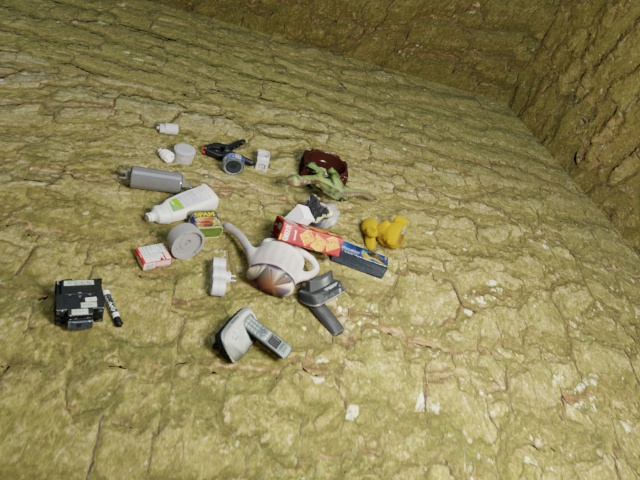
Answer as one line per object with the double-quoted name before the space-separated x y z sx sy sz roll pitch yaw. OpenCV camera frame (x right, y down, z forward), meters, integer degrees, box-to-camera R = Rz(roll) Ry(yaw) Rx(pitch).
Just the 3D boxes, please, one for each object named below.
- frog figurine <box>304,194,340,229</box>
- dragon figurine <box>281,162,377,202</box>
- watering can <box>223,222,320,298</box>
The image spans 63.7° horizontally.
"frog figurine" 0.006 -0.098 1.941 0.138 0.123 0.158 24 -1 16
"dragon figurine" 0.052 -0.189 1.990 0.409 0.120 0.247 16 23 -10
"watering can" -0.172 0.059 1.624 0.348 0.102 0.229 20 33 0
